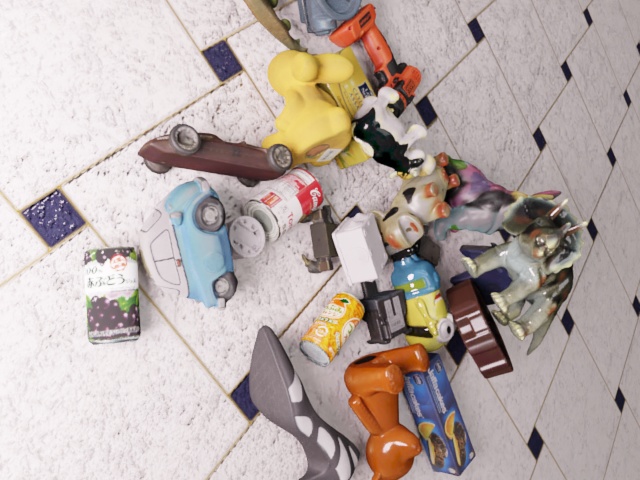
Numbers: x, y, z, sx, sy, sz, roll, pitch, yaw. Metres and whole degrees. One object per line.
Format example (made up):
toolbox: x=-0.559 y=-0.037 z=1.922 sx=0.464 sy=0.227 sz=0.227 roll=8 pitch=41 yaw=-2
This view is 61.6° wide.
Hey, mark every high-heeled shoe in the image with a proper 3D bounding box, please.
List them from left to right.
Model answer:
high-heeled shoe: x=-0.010 y=0.226 z=0.738 sx=0.145 sy=0.086 sz=0.248 roll=-10 pitch=92 yaw=-46

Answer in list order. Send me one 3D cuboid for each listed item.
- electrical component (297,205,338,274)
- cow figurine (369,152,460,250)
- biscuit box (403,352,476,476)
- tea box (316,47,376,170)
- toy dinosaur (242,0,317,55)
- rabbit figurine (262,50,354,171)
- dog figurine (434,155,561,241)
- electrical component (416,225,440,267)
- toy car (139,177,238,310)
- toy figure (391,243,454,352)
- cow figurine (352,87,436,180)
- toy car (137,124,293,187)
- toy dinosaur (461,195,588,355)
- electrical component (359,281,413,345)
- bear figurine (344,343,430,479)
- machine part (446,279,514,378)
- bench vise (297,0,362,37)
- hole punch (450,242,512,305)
electrical component: x=-0.001 y=-0.001 z=0.816 sx=0.078 sy=0.045 sz=0.102 roll=-12 pitch=92 yaw=-70
cow figurine: x=0.156 y=-0.059 z=0.918 sx=0.085 sy=0.127 sz=0.195 roll=51 pitch=44 yaw=-22
biscuit box: x=0.197 y=0.293 z=0.914 sx=0.063 sy=0.059 sz=0.202 roll=-27 pitch=99 yaw=-41
tea box: x=0.041 y=-0.214 z=0.878 sx=0.098 sy=0.068 sz=0.169 roll=-43 pitch=109 yaw=-37
toy dinosaur: x=-0.156 y=-0.424 z=0.729 sx=0.470 sy=0.105 sz=0.198 roll=56 pitch=48 yaw=-23
rabbit figurine: x=-0.028 y=-0.206 z=0.780 sx=0.122 sy=0.162 sz=0.173 roll=-11 pitch=71 yaw=-30
dog figurine: x=0.316 y=-0.080 z=0.984 sx=0.108 sy=0.219 sz=0.191 roll=-14 pitch=91 yaw=-56
electrical component: x=0.198 y=0.021 z=0.997 sx=0.063 sy=0.021 sz=0.094 roll=29 pitch=62 yaw=-34
toy car: x=-0.163 y=0.009 z=0.643 sx=0.103 sy=0.109 sz=0.161 roll=-11 pitch=101 yaw=-19
toy figure: x=0.169 y=0.100 z=0.918 sx=0.082 sy=0.089 sz=0.180 roll=-18 pitch=85 yaw=-37
cow figurine: x=0.116 y=-0.144 z=0.839 sx=0.167 sy=0.068 sz=0.098 roll=46 pitch=62 yaw=-24
toy car: x=-0.131 y=-0.110 z=0.694 sx=0.202 sy=0.089 sz=0.053 roll=5 pitch=78 yaw=-39
toy dinosaur: x=0.378 y=0.064 z=0.929 sx=0.404 sy=0.192 sz=0.131 roll=46 pitch=10 yaw=-49
electrical component: x=0.102 y=0.105 z=0.880 sx=0.075 sy=0.048 sz=0.119 roll=-10 pitch=89 yaw=-42
bear figurine: x=0.110 y=0.268 z=0.801 sx=0.120 sy=0.132 sz=0.195 roll=-14 pitch=84 yaw=-49
machine part: x=0.284 y=0.160 z=0.964 sx=0.179 sy=0.056 sz=0.179 roll=55 pitch=18 yaw=-28
bench vise: x=0.029 y=-0.435 z=0.813 sx=0.129 sy=0.241 sz=0.223 roll=-14 pitch=107 yaw=-46
hole punch: x=0.330 y=0.071 z=1.045 sx=0.142 sy=0.116 sz=0.092 roll=40 pitch=66 yaw=-28
